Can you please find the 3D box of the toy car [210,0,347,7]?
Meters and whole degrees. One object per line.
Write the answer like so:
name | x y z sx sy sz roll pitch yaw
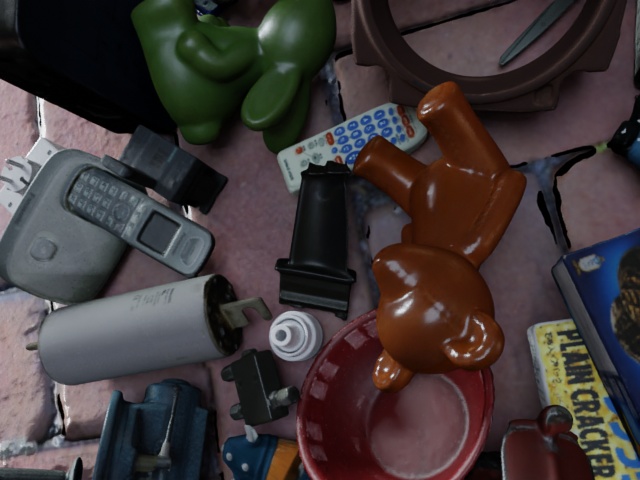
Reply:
toy car | -0.032 -0.259 0.498 0.202 0.073 0.056 -6 92 -9

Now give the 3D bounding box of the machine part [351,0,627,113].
machine part | 0.126 -0.205 0.414 0.202 0.087 0.200 6 118 14

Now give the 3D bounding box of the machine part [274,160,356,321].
machine part | -0.001 -0.001 0.473 0.084 0.039 0.138 13 106 21

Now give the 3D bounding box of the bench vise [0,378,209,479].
bench vise | -0.191 0.220 0.433 0.241 0.129 0.223 11 73 -15

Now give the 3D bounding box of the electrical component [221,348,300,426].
electrical component | -0.053 0.125 0.464 0.094 0.021 0.063 -31 71 45

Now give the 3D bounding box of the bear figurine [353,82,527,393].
bear figurine | 0.075 0.000 0.392 0.132 0.120 0.196 42 51 -12

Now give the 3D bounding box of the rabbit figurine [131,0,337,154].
rabbit figurine | -0.064 -0.164 0.490 0.170 0.121 0.159 -16 78 15

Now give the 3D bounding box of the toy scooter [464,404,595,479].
toy scooter | 0.130 0.180 0.358 0.075 0.184 0.135 14 69 -7

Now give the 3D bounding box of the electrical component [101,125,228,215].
electrical component | -0.147 -0.068 0.497 0.075 0.119 0.047 31 89 21

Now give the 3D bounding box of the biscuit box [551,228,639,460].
biscuit box | 0.217 0.094 0.328 0.063 0.059 0.202 -23 73 10

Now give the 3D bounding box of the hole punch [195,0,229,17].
hole punch | -0.123 -0.303 0.562 0.142 0.092 0.116 -49 41 5

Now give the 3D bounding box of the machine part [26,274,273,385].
machine part | -0.163 0.083 0.494 0.243 0.079 0.079 -12 77 14

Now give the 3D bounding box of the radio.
radio | -0.208 -0.183 0.479 0.073 0.229 0.131 2 85 16

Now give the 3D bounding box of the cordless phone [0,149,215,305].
cordless phone | -0.199 0.011 0.517 0.184 0.088 0.146 28 87 14

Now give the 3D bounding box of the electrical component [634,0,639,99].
electrical component | 0.279 -0.180 0.395 0.058 0.134 0.115 2 83 16

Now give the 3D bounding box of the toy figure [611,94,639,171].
toy figure | 0.309 -0.045 0.391 0.180 0.089 0.082 39 118 28

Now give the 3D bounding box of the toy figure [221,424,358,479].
toy figure | -0.012 0.204 0.441 0.155 0.057 0.064 24 72 22
